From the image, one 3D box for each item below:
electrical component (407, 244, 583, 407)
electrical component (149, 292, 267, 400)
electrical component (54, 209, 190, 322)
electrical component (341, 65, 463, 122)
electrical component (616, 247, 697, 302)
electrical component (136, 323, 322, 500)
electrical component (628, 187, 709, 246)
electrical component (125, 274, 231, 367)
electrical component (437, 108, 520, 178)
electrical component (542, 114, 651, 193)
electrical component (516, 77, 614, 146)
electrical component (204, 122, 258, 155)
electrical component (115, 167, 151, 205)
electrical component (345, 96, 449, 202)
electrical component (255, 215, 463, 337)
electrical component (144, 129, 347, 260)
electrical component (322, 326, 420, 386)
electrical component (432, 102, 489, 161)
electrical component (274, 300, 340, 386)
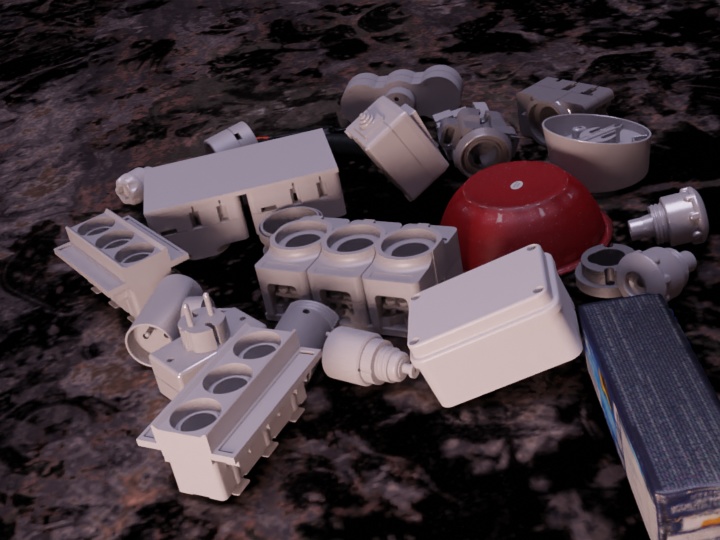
[{"bbox_3d":[0.094,0.038,0.768,0.113,0.057,0.078,-24,26,17],"label":"electrical component"},{"bbox_3d":[-0.118,0.053,0.831,0.083,0.075,0.047,-30,35,-29],"label":"electrical component"},{"bbox_3d":[-0.215,-0.004,0.976,0.079,0.063,0.121,-28,34,-27],"label":"electrical component"},{"bbox_3d":[0.045,-0.190,1.218,0.138,0.052,0.073,-4,31,14],"label":"electrical component"},{"bbox_3d":[0.233,0.002,0.830,0.062,0.048,0.048,-21,30,-30],"label":"electrical component"},{"bbox_3d":[-0.086,0.099,0.754,0.079,0.063,0.121,5,34,27],"label":"electrical component"},{"bbox_3d":[0.256,-0.040,0.895,0.062,0.048,0.048,-14,29,10],"label":"electrical component"},{"bbox_3d":[-0.144,0.041,0.894,0.079,0.044,0.077,-3,31,15],"label":"electrical component"},{"bbox_3d":[0.120,-0.123,1.068,0.078,0.058,0.057,7,32,-9],"label":"electrical component"},{"bbox_3d":[0.224,-0.116,1.014,0.099,0.064,0.099,-9,30,5],"label":"electrical component"},{"bbox_3d":[0.210,-0.161,1.112,0.056,0.050,0.089,-31,35,-31],"label":"electrical component"},{"bbox_3d":[-0.139,-0.128,1.175,0.047,0.055,0.055,-27,33,-18],"label":"electrical component"},{"bbox_3d":[-0.236,-0.096,1.174,0.035,0.035,0.061,12,35,35],"label":"electrical component"},{"bbox_3d":[0.035,-0.126,1.053,0.061,0.096,0.061,-43,33,1],"label":"electrical component"},{"bbox_3d":[0.000,0.000,0.896,0.150,0.061,0.089,6,34,27],"label":"electrical component"},{"bbox_3d":[-0.115,-0.073,1.064,0.186,0.060,0.105,-14,30,-4],"label":"electrical component"},{"bbox_3d":[0.008,0.067,0.800,0.078,0.040,0.040,10,36,33],"label":"electrical component"},{"bbox_3d":[0.111,-0.148,1.130,0.055,0.048,0.066,-19,29,3],"label":"electrical component"},{"bbox_3d":[-0.045,0.052,0.841,0.043,0.043,0.081,0,31,20],"label":"electrical component"}]
